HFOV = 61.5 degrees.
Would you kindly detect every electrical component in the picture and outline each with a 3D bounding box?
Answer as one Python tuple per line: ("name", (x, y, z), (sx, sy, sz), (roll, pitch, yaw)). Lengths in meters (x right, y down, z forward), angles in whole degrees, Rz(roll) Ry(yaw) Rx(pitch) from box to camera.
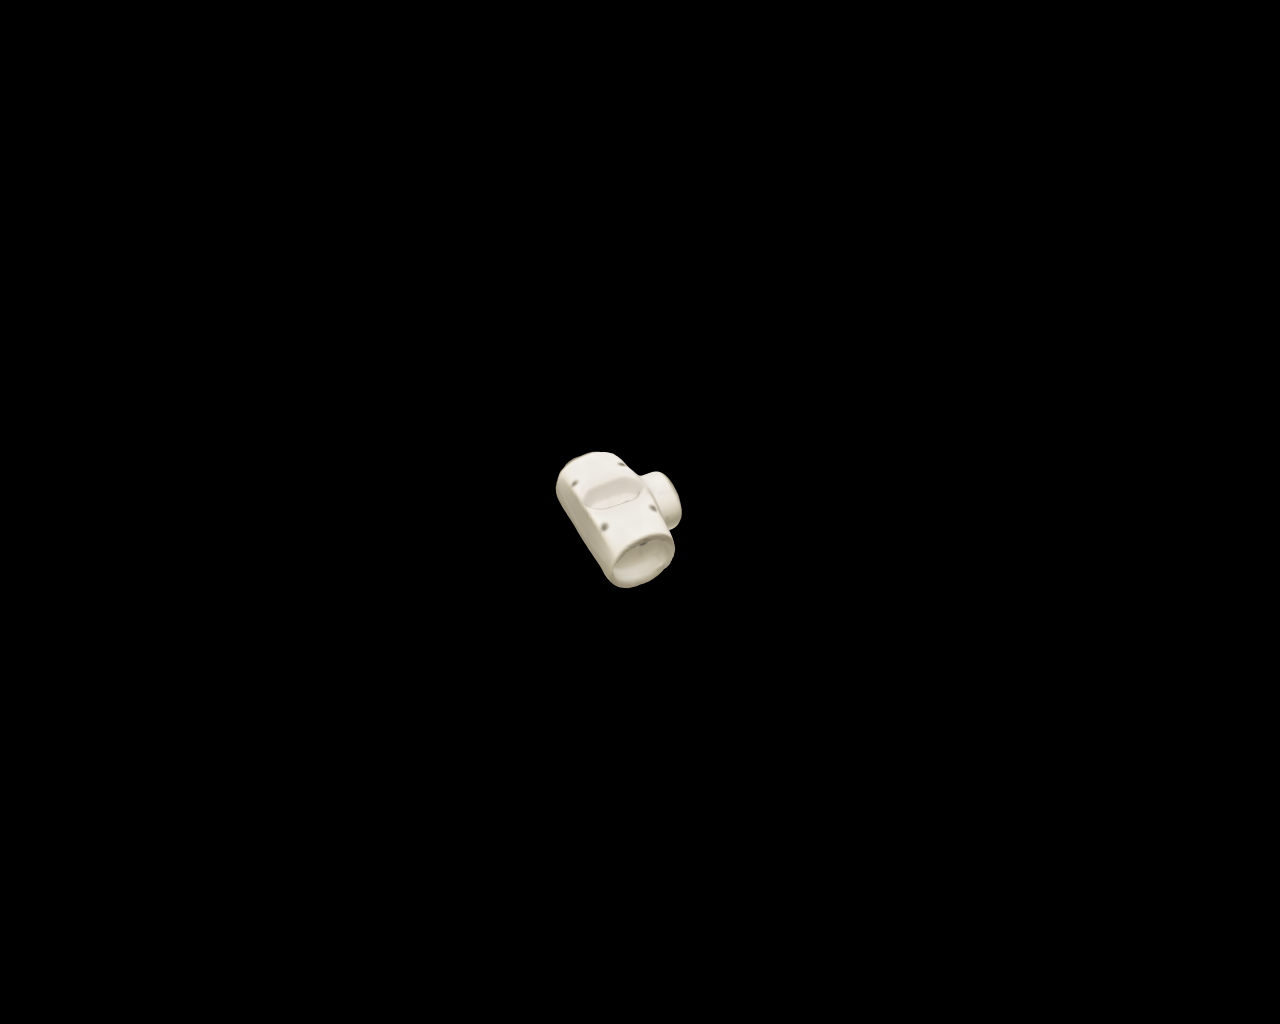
("electrical component", (0.001, -0.003, 0.650), (0.079, 0.043, 0.077), (-20, 50, -17))
